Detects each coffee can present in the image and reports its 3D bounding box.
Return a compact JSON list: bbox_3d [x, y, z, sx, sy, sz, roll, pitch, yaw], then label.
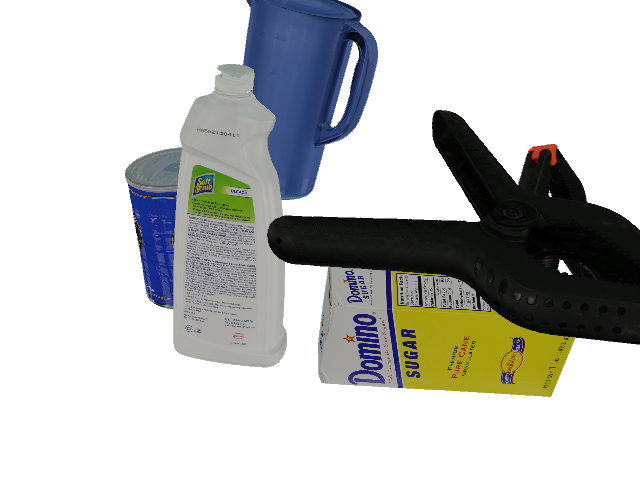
[{"bbox_3d":[-0.141,-0.014,1.111,0.103,0.140,0.103,-4,27,2],"label":"coffee can"}]

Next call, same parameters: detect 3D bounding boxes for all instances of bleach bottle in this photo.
[{"bbox_3d":[-0.070,-0.020,0.892,0.102,0.251,0.068,7,23,3],"label":"bleach bottle"}]

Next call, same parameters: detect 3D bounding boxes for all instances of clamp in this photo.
[{"bbox_3d":[0.206,0.003,0.957,0.120,0.171,0.039,-25,9,-40],"label":"clamp"},{"bbox_3d":[0.088,0.003,0.554,0.164,0.036,0.210,-30,46,-33],"label":"clamp"}]

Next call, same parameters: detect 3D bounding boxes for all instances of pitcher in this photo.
[{"bbox_3d":[-0.030,-0.173,1.294,0.144,0.243,0.149,6,24,-15],"label":"pitcher"}]

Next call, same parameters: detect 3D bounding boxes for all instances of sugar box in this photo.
[{"bbox_3d":[0.088,0.067,0.770,0.176,0.048,0.093,2,-44,-4],"label":"sugar box"}]
